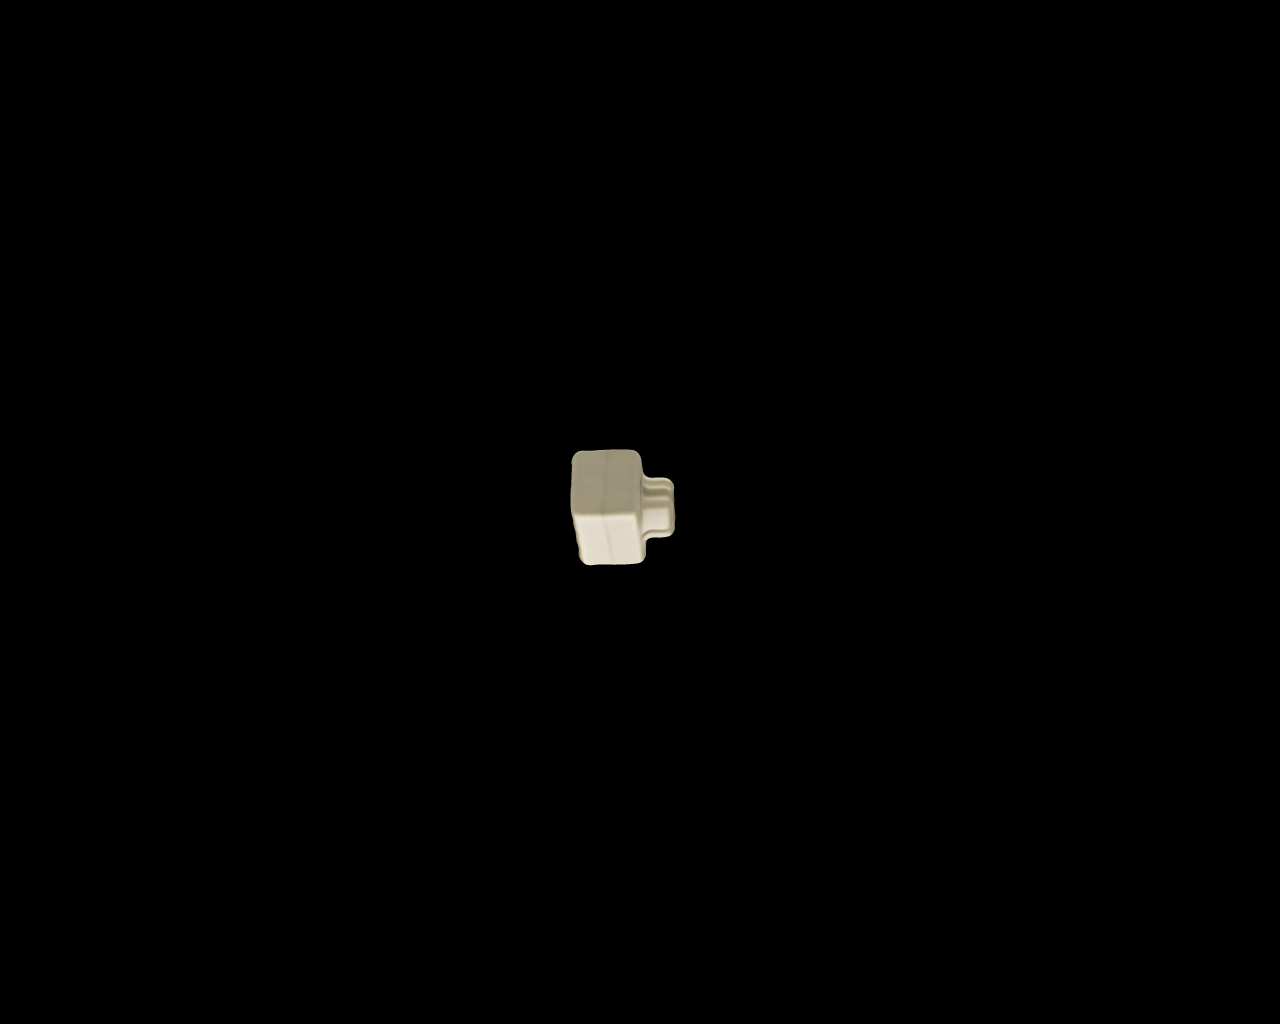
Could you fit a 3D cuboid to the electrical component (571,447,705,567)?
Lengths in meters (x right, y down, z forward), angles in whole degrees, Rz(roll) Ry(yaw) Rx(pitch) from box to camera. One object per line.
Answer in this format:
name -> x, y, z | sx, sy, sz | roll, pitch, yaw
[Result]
electrical component -> 0.001, -0.003, 0.650 | 0.077, 0.047, 0.065 | -2, -31, 3
